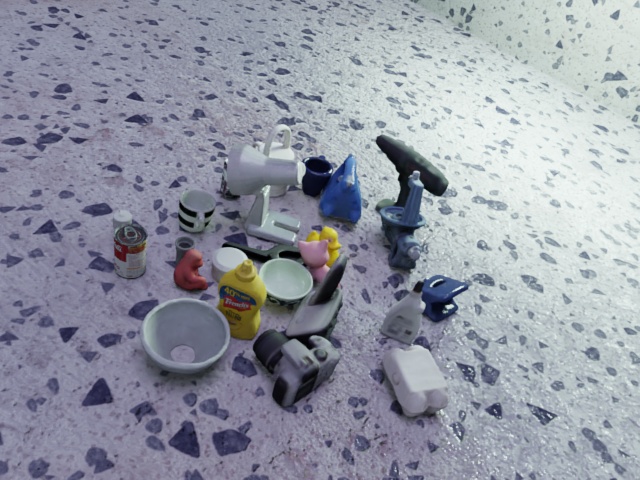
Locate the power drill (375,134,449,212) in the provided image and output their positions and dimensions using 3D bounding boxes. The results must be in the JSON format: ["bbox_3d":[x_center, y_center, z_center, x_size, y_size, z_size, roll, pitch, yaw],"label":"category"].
[{"bbox_3d":[0.227,-0.157,1.568,0.229,0.208,0.076,29,41,14],"label":"power drill"}]

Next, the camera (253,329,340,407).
[{"bbox_3d":[-0.052,0.225,1.112,0.143,0.101,0.136,-26,56,-39],"label":"camera"}]

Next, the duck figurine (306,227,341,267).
[{"bbox_3d":[0.013,0.005,1.400,0.078,0.086,0.104,-22,53,-37],"label":"duck figurine"}]

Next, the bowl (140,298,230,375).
[{"bbox_3d":[-0.258,0.196,1.092,0.167,0.075,0.167,10,40,-8],"label":"bowl"}]

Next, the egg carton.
[{"bbox_3d":[0.190,0.282,1.157,0.107,0.069,0.150,-3,44,-23],"label":"egg carton"}]

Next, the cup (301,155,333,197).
[{"bbox_3d":[-0.014,-0.177,1.594,0.091,0.095,0.118,18,40,2],"label":"cup"}]

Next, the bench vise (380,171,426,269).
[{"bbox_3d":[0.232,-0.048,1.435,0.122,0.220,0.207,-8,46,-27],"label":"bench vise"}]

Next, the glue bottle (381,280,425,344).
[{"bbox_3d":[0.191,0.149,1.229,0.078,0.173,0.037,22,40,6],"label":"glue bottle"}]

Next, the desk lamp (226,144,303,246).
[{"bbox_3d":[-0.131,-0.117,1.390,0.203,0.213,0.118,16,40,-1],"label":"desk lamp"}]

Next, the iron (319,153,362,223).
[{"bbox_3d":[0.072,-0.164,1.573,0.118,0.141,0.258,13,40,-5],"label":"iron"}]

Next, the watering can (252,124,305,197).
[{"bbox_3d":[-0.112,-0.216,1.525,0.172,0.194,0.101,22,40,6],"label":"watering can"}]

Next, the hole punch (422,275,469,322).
[{"bbox_3d":[0.279,0.124,1.354,0.109,0.091,0.101,-22,53,-37],"label":"hole punch"}]

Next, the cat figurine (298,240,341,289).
[{"bbox_3d":[0.002,0.056,1.313,0.067,0.118,0.127,-24,54,-38],"label":"cat figurine"}]

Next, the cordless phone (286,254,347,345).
[{"bbox_3d":[0.002,0.123,1.182,0.094,0.185,0.148,20,40,4],"label":"cordless phone"}]

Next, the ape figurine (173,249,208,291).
[{"bbox_3d":[-0.274,0.059,1.229,0.076,0.092,0.077,5,41,-14],"label":"ape figurine"}]
